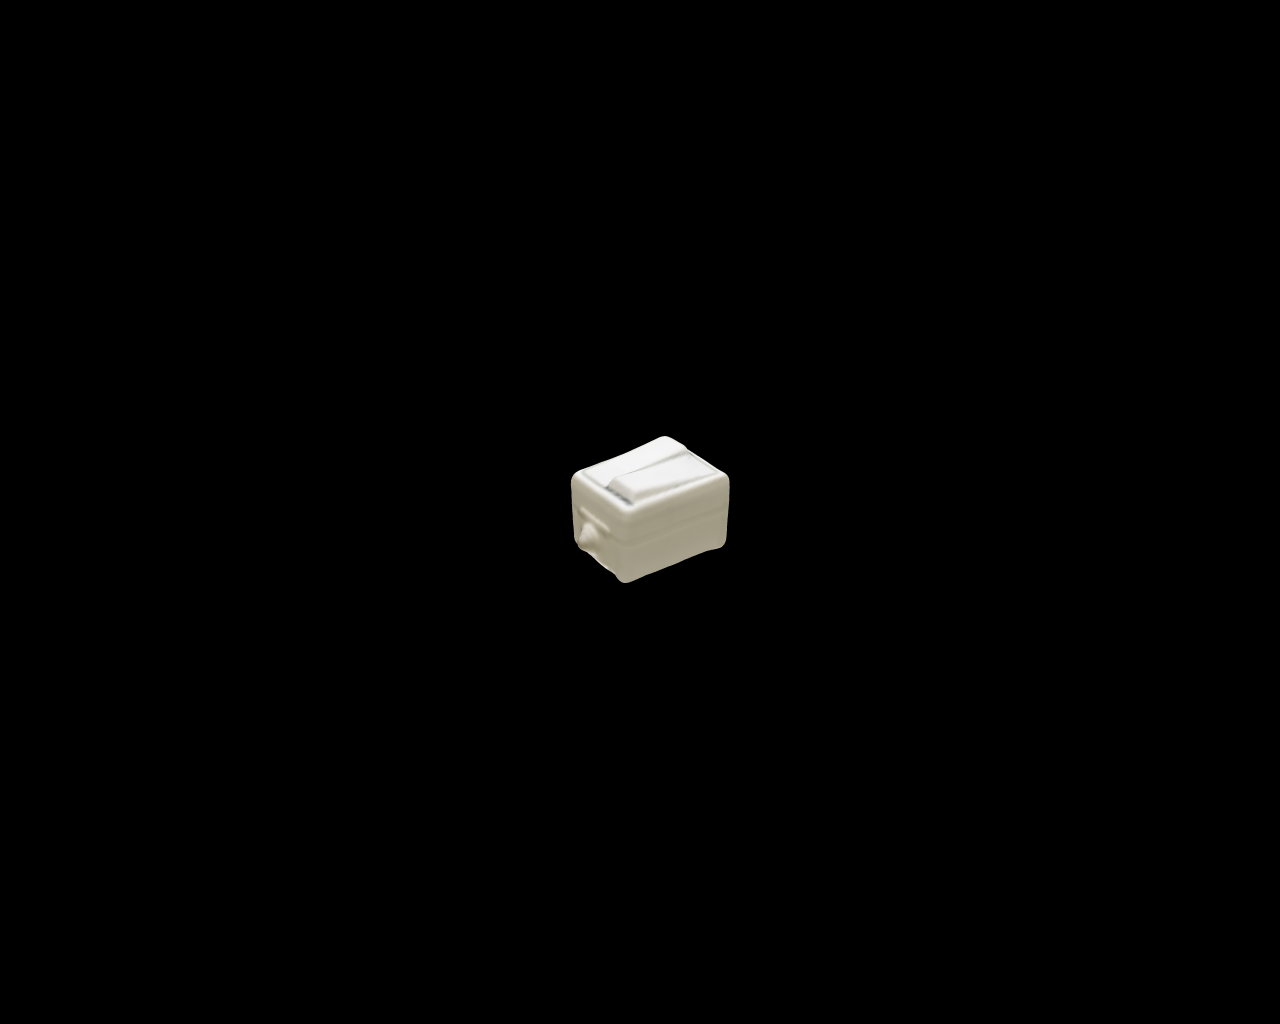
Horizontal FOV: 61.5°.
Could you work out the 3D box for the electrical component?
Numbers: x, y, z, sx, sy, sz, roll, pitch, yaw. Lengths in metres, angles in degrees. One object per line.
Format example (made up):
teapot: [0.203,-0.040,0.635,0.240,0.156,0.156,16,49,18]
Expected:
electrical component: [0.001,-0.003,0.650,0.096,0.061,0.062,-20,36,-29]
